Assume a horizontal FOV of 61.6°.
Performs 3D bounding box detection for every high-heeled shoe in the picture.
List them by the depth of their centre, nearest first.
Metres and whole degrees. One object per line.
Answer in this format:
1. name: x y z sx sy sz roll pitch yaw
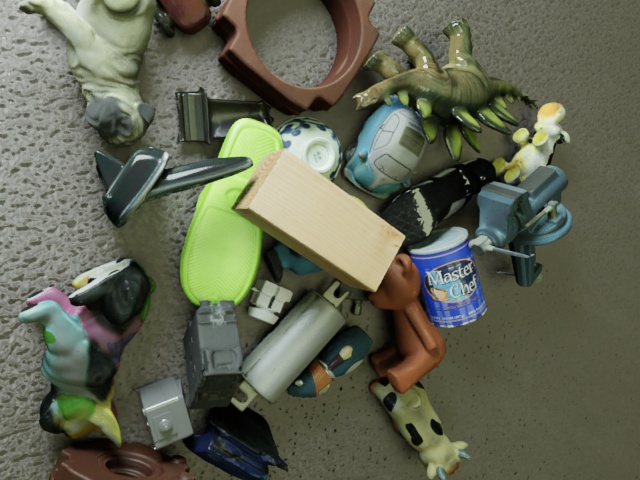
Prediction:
1. high-heeled shoe: 0.186 -0.063 0.915 0.249 0.145 0.086 -28 94 11

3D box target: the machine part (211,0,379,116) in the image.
1. machine part: -0.034 -0.296 0.764 0.201 0.087 0.201 34 82 -22

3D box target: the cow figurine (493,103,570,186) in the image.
1. cow figurine: 0.392 -0.157 0.964 0.098 0.068 0.167 32 97 -37

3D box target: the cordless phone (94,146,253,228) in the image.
1. cordless phone: -0.186 -0.078 0.688 0.184 0.147 0.088 -15 93 -21

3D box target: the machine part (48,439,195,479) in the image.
1. machine part: -0.251 0.310 0.690 0.179 0.179 0.056 18 84 -25

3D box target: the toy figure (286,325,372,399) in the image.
1. toy figure: 0.015 0.199 0.850 0.154 0.058 0.064 -40 147 -14

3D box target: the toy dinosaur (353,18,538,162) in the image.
1. toy dinosaur: 0.217 -0.231 0.840 0.471 0.105 0.198 -24 85 -41

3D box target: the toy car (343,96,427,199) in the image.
1. toy car: 0.118 -0.145 0.839 0.109 0.103 0.161 31 85 -25

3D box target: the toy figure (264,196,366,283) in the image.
1. toy figure: -0.001 -0.003 0.816 0.180 0.082 0.089 -24 107 -17

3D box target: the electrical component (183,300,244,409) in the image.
1. electrical component: -0.151 0.164 0.739 0.058 0.115 0.134 5 138 -23

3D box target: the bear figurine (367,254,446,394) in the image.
1. bear figurine: 0.123 0.122 0.864 0.132 0.120 0.195 -30 104 -11

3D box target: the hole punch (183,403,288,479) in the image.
1. hole punch: -0.130 0.300 0.779 0.142 0.116 0.092 42 87 -22

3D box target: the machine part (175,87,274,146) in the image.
1. machine part: -0.133 -0.175 0.761 0.139 0.039 0.084 -3 92 -22

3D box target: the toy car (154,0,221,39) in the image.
1. toy car: -0.215 -0.361 0.694 0.089 0.053 0.202 -35 108 5

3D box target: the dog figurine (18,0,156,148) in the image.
1. dog figurine: -0.237 -0.229 0.663 0.172 0.121 0.190 -25 113 12

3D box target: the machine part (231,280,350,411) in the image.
1. machine part: -0.042 0.160 0.817 0.243 0.079 0.079 -47 112 -13

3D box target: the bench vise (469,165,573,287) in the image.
1. bench vise: 0.340 -0.003 0.899 0.223 0.129 0.240 -47 133 -31

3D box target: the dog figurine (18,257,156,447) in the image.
1. dog figurine: -0.283 0.153 0.698 0.191 0.109 0.219 -24 109 -22

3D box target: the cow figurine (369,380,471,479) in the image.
1. cow figurine: 0.173 0.314 0.903 0.085 0.127 0.194 -32 105 -14

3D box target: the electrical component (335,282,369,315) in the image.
1. electrical component: 0.052 0.076 0.879 0.063 0.021 0.094 9 93 -24
